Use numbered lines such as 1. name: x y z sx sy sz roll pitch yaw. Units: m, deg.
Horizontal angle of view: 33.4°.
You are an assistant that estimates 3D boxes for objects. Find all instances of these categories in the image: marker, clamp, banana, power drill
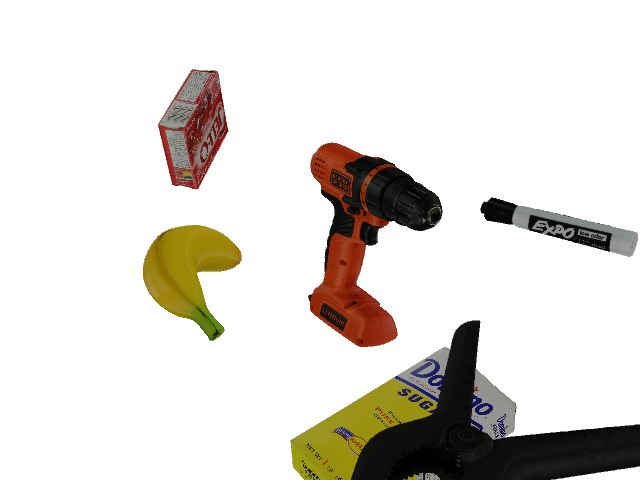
1. marker: 0.178 -0.012 0.808 0.121 0.020 0.020 16 8 29
2. clamp: 0.085 0.125 0.655 0.209 0.036 0.165 -24 37 -27
3. banana: -0.095 0.021 0.785 0.037 0.069 0.198 -38 12 10
4. power drill: 0.050 0.009 1.079 0.057 0.188 0.185 -8 25 -32

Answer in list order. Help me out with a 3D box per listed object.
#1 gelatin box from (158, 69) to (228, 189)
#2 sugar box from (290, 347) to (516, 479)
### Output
1. gelatin box: -0.116 -0.104 0.991 0.030 0.073 0.089 9 46 14
2. sugar box: 0.072 0.166 0.912 0.176 0.048 0.093 -30 47 -23
